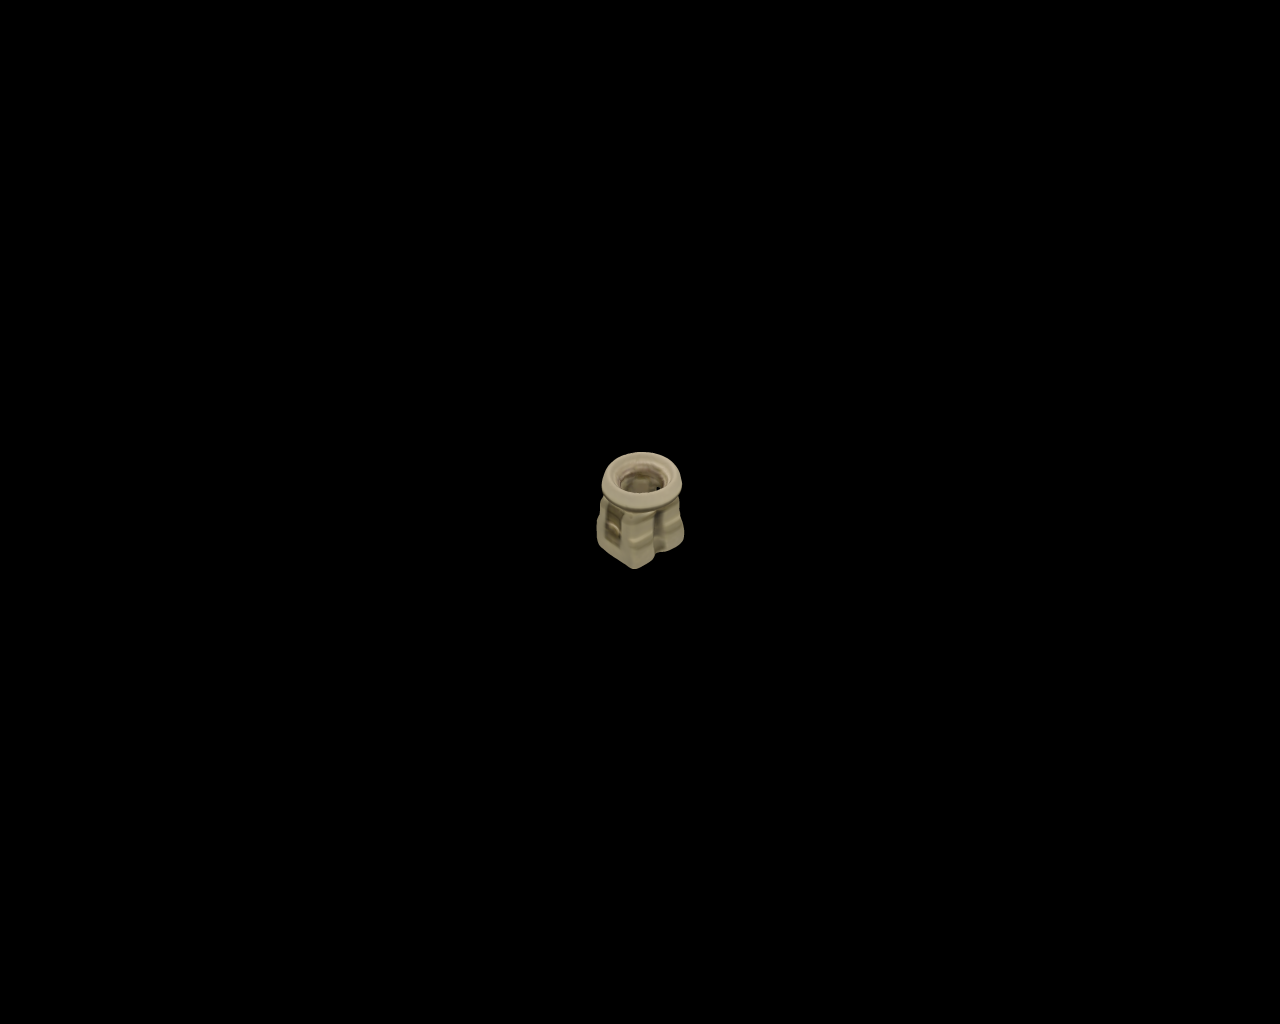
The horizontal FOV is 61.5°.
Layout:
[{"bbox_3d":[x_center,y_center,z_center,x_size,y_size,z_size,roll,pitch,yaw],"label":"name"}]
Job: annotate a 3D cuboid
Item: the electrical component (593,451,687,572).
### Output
[{"bbox_3d":[0.001,-0.003,0.650,0.066,0.055,0.048,-29,46,-33],"label":"electrical component"}]
